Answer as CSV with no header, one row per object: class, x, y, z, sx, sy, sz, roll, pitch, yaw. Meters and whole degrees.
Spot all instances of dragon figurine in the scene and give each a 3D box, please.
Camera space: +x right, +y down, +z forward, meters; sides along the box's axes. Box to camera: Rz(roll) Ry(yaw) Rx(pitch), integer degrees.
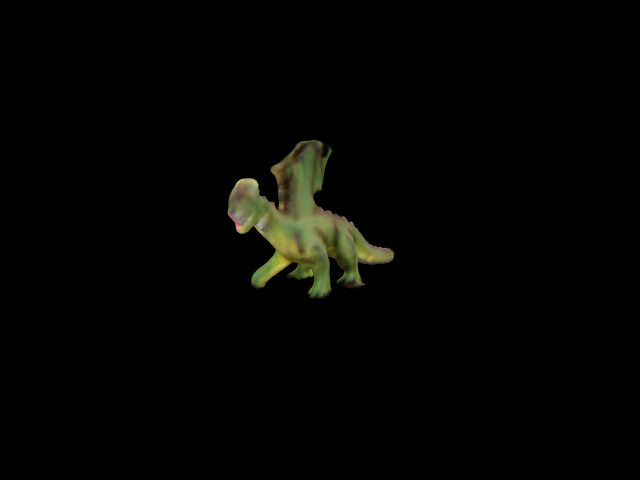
dragon figurine,0.003,-0.043,0.850,0.122,0.241,0.413,8,13,39
